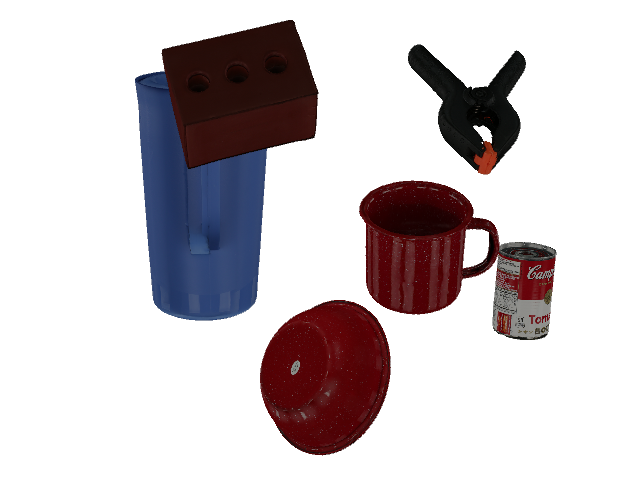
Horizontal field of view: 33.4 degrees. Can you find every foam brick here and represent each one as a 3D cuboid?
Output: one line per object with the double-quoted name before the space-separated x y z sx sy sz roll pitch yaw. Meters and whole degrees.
"foam brick" -0.046 -0.082 0.603 0.078 0.053 0.051 -15 -21 -7

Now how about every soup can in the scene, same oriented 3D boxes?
"soup can" 0.241 0.060 1.267 0.068 0.102 0.068 2 15 -1

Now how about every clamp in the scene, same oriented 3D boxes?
"clamp" 0.142 -0.136 1.044 0.120 0.039 0.171 5 45 4

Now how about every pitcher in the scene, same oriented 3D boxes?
"pitcher" -0.116 -0.045 1.063 0.145 0.243 0.148 15 22 39

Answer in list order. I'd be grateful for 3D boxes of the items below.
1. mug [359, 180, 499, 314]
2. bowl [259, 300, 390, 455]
"mug" 0.091 0.007 0.893 0.117 0.081 0.093 -2 33 -2
"bowl" -0.009 0.132 1.076 0.162 0.162 0.055 0 -17 42
